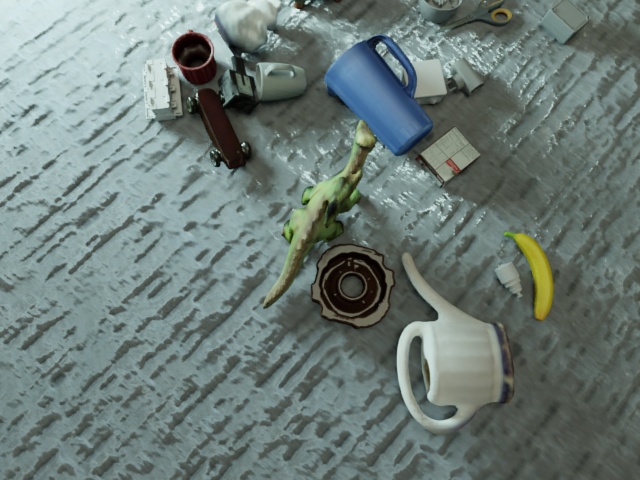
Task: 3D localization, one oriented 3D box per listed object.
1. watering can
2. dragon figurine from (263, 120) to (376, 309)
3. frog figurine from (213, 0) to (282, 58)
[{"bbox_3d":[0.262,0.196,1.012,0.224,0.103,0.352,0,76,-3],"label":"watering can"},{"bbox_3d":[0.003,-0.050,0.999,0.122,0.240,0.415,27,75,-1],"label":"dragon figurine"},{"bbox_3d":[-0.154,-0.497,1.164,0.159,0.121,0.140,-34,61,2],"label":"frog figurine"}]
